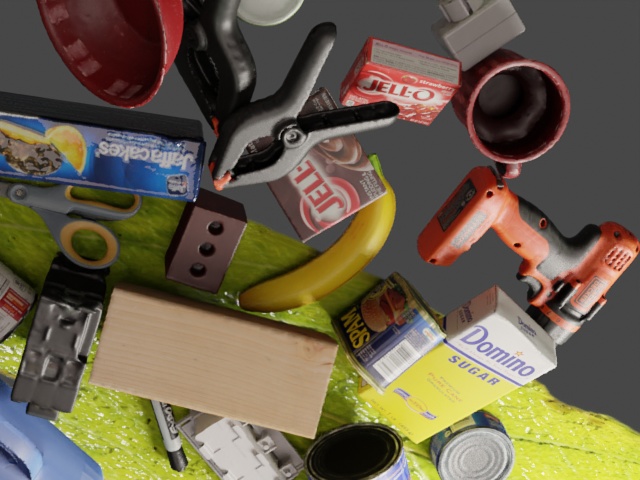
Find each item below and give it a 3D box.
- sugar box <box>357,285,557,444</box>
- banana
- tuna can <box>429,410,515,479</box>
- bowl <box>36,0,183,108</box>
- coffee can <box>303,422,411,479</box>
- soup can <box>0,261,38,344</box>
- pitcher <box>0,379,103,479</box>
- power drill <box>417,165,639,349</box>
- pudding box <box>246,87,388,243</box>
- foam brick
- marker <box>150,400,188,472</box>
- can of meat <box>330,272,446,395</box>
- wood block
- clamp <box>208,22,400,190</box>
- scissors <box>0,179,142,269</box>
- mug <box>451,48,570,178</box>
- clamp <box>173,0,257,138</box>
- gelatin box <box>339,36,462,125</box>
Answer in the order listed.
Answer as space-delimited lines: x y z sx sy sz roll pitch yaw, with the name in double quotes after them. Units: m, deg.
0.131 0.124 1.038 0.093 0.048 0.176 41 124 -21 "sugar box"
0.009 0.011 1.013 0.069 0.037 0.198 44 98 8 "banana"
0.160 0.224 1.120 0.086 0.034 0.086 -3 112 -7 "tuna can"
-0.162 -0.192 0.864 0.055 0.162 0.162 -34 120 -38 "bowl"
0.049 0.272 1.086 0.103 0.103 0.140 -15 113 -2 "coffee can"
-0.314 0.041 0.958 0.068 0.068 0.102 -42 112 9 "soup can"
-0.314 0.187 0.980 0.145 0.149 0.242 -41 115 9 "pitcher"
0.189 0.028 1.034 0.187 0.057 0.185 30 107 -20 "power drill"
-0.005 -0.068 0.962 0.090 0.039 0.113 -31 96 4 "pudding box"
-0.105 0.000 0.980 0.053 0.051 0.078 19 108 -15 "foam brick"
-0.154 0.180 1.064 0.020 0.020 0.121 -13 113 -3 "marker"
0.066 0.085 1.014 0.084 0.102 0.057 -40 113 6 "can of meat"
-0.098 0.108 0.982 0.206 0.090 0.091 15 90 -7 "wood block"
-0.027 -0.106 0.896 0.171 0.039 0.120 -29 127 4 "clamp"
-0.261 -0.022 0.954 0.201 0.016 0.096 0 87 -9 "scissors"
0.166 -0.113 0.958 0.093 0.081 0.117 -10 113 -4 "mug"
-0.089 -0.178 0.875 0.036 0.165 0.210 -35 126 -30 "clamp"
0.070 -0.138 0.939 0.089 0.073 0.030 12 65 -13 "gelatin box"
